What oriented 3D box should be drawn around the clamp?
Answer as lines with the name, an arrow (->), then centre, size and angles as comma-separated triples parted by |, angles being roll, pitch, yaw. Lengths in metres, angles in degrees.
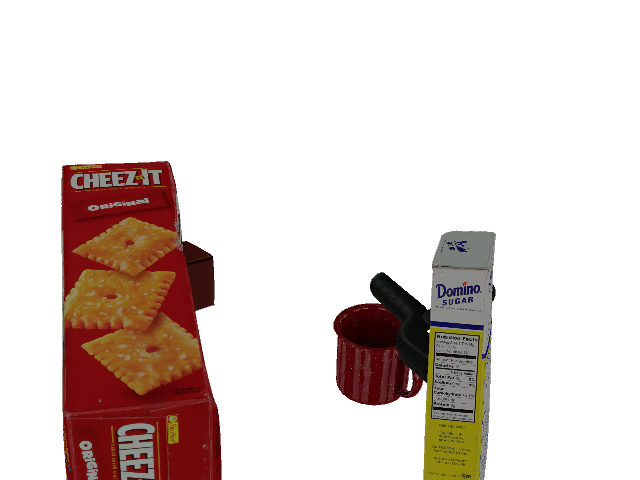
clamp -> 0.117, 0.078, 0.977 | 0.120, 0.039, 0.171 | -6, 32, -5

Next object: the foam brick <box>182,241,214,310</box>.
foam brick -> -0.145, 0.039, 1.002 | 0.078, 0.051, 0.053 | -16, 25, -30

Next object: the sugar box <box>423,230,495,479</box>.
sugar box -> 0.100, 0.088, 0.773 | 0.048, 0.176, 0.093 | 1, 16, 11

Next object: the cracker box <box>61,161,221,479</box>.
cracker box -> -0.099, 0.078, 0.575 | 0.072, 0.164, 0.214 | -4, 34, -10

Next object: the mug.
mug -> 0.068, 0.133, 1.180 | 0.117, 0.081, 0.093 | 27, 38, 37
